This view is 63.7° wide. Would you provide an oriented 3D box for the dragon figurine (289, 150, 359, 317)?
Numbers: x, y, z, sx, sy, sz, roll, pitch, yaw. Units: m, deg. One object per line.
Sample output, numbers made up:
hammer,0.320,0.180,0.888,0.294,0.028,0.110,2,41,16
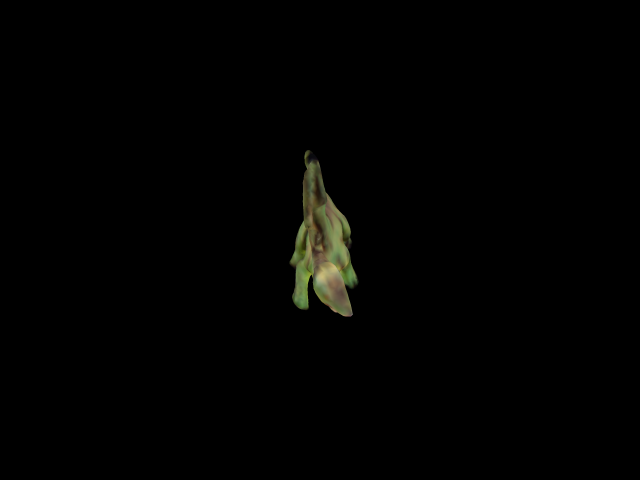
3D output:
dragon figurine,0.003,-0.043,0.850,0.122,0.420,0.237,-5,-38,-4
